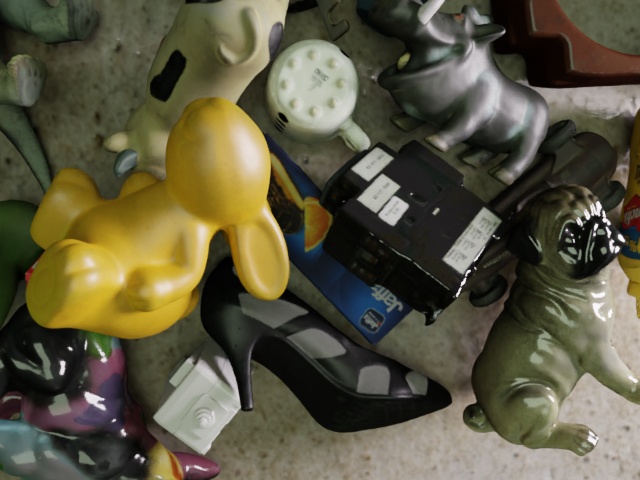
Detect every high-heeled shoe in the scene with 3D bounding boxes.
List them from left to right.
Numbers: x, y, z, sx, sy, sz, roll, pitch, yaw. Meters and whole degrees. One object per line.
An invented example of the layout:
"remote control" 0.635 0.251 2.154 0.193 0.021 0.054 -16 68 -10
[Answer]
"high-heeled shoe" 0.009 0.095 0.505 0.248 0.145 0.086 12 138 -29

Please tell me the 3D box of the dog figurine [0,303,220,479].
"dog figurine" -0.180 0.163 0.471 0.219 0.108 0.191 26 93 -10

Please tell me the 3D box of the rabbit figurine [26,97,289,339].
"rabbit figurine" -0.092 -0.011 0.369 0.162 0.122 0.173 31 107 -31

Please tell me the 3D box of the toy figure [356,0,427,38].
"toy figure" 0.091 -0.246 0.454 0.064 0.058 0.154 32 93 -29

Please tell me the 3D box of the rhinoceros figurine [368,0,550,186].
"rhinoceros figurine" 0.115 -0.125 0.435 0.190 0.073 0.112 30 105 -25

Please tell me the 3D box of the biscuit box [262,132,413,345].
"biscuit box" -0.001 -0.001 0.478 0.063 0.059 0.202 -43 98 3

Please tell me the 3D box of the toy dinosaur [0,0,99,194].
"toy dinosaur" -0.286 -0.228 0.413 0.192 0.131 0.404 15 107 12

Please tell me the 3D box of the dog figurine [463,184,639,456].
"dog figurine" 0.173 0.065 0.449 0.172 0.121 0.190 -32 108 -5

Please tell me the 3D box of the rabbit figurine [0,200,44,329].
"rabbit figurine" -0.299 0.025 0.426 0.170 0.159 0.121 -40 118 -19

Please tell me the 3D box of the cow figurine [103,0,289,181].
"cow figurine" -0.098 -0.116 0.420 0.085 0.127 0.195 26 135 -27

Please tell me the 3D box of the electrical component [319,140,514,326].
"electrical component" 0.069 -0.016 0.426 0.134 0.058 0.115 39 53 13

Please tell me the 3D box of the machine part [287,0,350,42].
"machine part" -0.029 -0.280 0.433 0.079 0.079 0.243 -23 99 0

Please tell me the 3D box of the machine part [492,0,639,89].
"machine part" 0.251 -0.233 0.448 0.202 0.087 0.200 -4 98 -4

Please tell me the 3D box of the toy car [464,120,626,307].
"toy car" 0.184 -0.021 0.489 0.202 0.053 0.089 -39 100 2
